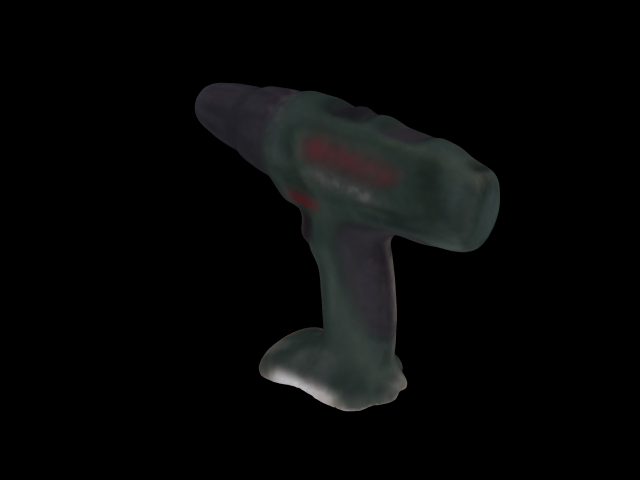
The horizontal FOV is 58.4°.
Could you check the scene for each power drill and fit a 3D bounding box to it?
[{"bbox_3d":[0.004,0.001,0.400,0.228,0.208,0.076,12,23,31],"label":"power drill"}]
